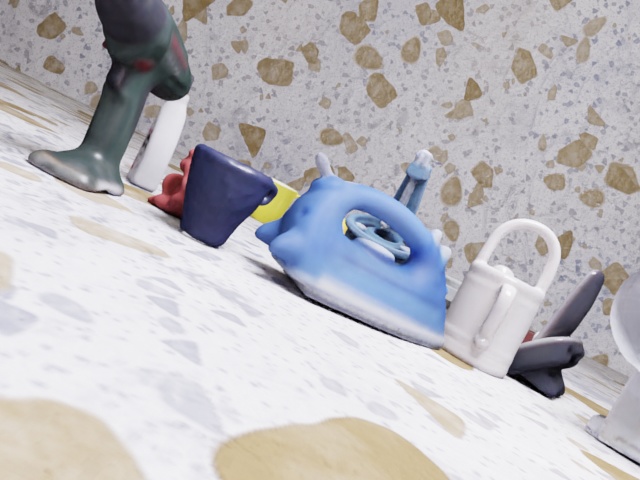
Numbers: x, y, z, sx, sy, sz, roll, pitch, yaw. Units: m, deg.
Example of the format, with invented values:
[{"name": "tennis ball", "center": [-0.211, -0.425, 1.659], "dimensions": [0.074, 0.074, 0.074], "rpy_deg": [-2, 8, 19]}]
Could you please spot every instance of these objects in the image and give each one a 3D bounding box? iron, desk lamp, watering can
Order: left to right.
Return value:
[{"name": "iron", "center": [0.065, 0.017, 0.641], "dimensions": [0.259, 0.141, 0.118], "rpy_deg": [25, 4, -21]}, {"name": "watering can", "center": [0.229, 0.064, 0.731], "dimensions": [0.101, 0.194, 0.172], "rpy_deg": [26, 3, -10]}, {"name": "desk lamp", "center": [0.376, 0.135, 0.608], "dimensions": [0.204, 0.213, 0.117], "rpy_deg": [23, 5, -45]}]

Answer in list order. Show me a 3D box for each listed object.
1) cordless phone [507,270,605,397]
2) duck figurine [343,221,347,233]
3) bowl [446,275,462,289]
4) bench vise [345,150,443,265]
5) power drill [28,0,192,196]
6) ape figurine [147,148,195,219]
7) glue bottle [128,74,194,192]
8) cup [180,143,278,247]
[{"name": "cordless phone", "center": [0.328, 0.115, 0.788], "dimensions": [0.094, 0.185, 0.148], "rpy_deg": [28, 4, 27]}, {"name": "duck figurine", "center": [0.008, 0.003, 0.875], "dimensions": [0.104, 0.086, 0.078], "rpy_deg": [29, 4, 34]}, {"name": "bowl", "center": [0.353, 0.152, 1.345], "dimensions": [0.167, 0.075, 0.167], "rpy_deg": [27, 3, -1]}, {"name": "bench vise", "center": [0.096, -0.024, 0.829], "dimensions": [0.121, 0.220, 0.207], "rpy_deg": [26, 3, -6]}, {"name": "power drill", "center": [-0.209, -0.156, 0.591], "dimensions": [0.075, 0.208, 0.230], "rpy_deg": [27, 3, 4]}, {"name": "ape figurine", "center": [-0.155, -0.070, 0.694], "dimensions": [0.076, 0.092, 0.077], "rpy_deg": [26, 4, -15]}, {"name": "glue bottle", "center": [-0.219, -0.156, 0.809], "dimensions": [0.037, 0.173, 0.078], "rpy_deg": [25, 4, -31]}, {"name": "cup", "center": [-0.101, -0.040, 0.622], "dimensions": [0.091, 0.095, 0.118], "rpy_deg": [29, 4, 37]}]
